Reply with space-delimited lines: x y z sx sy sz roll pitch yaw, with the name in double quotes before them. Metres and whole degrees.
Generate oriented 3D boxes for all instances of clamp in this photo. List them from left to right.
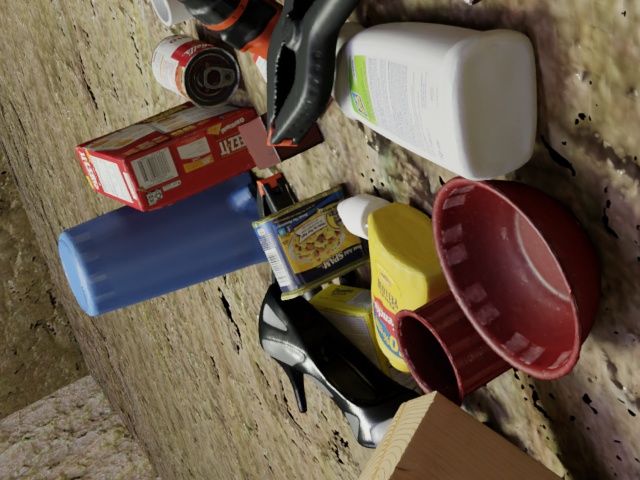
"clamp" -0.043 0.004 1.245 0.120 0.039 0.171 11 120 58
"clamp" -0.012 -0.174 0.844 0.165 0.036 0.210 -118 36 -45

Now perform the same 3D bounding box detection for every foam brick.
"foam brick" -0.041 -0.107 1.084 0.053 0.051 0.078 65 160 -8

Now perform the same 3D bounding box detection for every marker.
"marker" 0.035 0.077 1.175 0.020 0.020 0.121 42 151 44

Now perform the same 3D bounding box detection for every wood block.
"wood block" 0.143 0.223 0.870 0.206 0.090 0.090 35 159 -4

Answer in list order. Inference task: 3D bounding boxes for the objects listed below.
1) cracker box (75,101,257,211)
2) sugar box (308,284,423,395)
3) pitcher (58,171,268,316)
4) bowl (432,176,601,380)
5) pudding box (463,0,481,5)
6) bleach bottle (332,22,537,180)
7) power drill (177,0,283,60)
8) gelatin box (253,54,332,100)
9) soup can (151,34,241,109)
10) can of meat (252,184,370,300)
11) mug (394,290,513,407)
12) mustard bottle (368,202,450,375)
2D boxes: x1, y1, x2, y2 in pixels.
"cracker box" -0.178 -0.102 1.260 0.214 0.164 0.072 18 130 62
"sugar box" 0.056 0.136 1.139 0.094 0.048 0.176 8 127 48
"pitcher" -0.188 0.006 1.303 0.145 0.242 0.149 41 145 51
"bowl" 0.150 0.017 0.769 0.162 0.055 0.162 50 156 31
"pudding box" 0.078 -0.217 0.679 0.114 0.039 0.090 46 153 33
"bleach bottle" 0.062 -0.124 0.801 0.251 0.068 0.102 36 139 57
"power drill" -0.101 -0.242 0.925 0.184 0.057 0.188 28 -152 -51
"gelatin box" -0.025 -0.157 1.014 0.089 0.030 0.073 61 159 8
"soup can" -0.141 -0.191 1.200 0.102 0.068 0.068 33 145 55
"can of meat" -0.007 0.001 1.067 0.084 0.102 0.058 66 160 -3
"mug" 0.119 0.086 0.894 0.093 0.081 0.117 56 159 18
"mustard bottle" 0.083 0.061 0.984 0.096 0.058 0.191 49 156 37
